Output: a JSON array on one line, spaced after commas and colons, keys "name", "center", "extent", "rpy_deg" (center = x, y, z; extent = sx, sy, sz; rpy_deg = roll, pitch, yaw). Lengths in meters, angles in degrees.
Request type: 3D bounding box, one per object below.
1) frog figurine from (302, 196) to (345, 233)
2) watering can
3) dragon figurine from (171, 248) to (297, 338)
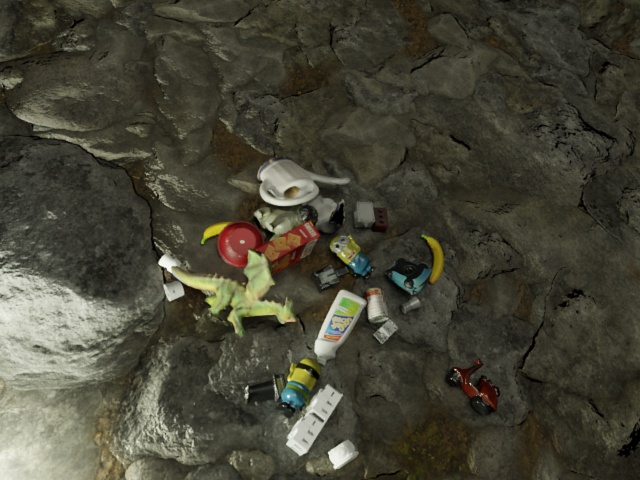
[{"name": "frog figurine", "center": [0.006, -0.094, 1.860], "extent": [0.160, 0.120, 0.140], "rpy_deg": [7, 63, 32]}, {"name": "watering can", "center": [-0.077, -0.220, 1.875], "extent": [0.351, 0.101, 0.228], "rpy_deg": [-20, 52, -32]}, {"name": "dragon figurine", "center": [-0.247, 0.135, 1.580], "extent": [0.412, 0.122, 0.243], "rpy_deg": [40, 90, 6]}]
